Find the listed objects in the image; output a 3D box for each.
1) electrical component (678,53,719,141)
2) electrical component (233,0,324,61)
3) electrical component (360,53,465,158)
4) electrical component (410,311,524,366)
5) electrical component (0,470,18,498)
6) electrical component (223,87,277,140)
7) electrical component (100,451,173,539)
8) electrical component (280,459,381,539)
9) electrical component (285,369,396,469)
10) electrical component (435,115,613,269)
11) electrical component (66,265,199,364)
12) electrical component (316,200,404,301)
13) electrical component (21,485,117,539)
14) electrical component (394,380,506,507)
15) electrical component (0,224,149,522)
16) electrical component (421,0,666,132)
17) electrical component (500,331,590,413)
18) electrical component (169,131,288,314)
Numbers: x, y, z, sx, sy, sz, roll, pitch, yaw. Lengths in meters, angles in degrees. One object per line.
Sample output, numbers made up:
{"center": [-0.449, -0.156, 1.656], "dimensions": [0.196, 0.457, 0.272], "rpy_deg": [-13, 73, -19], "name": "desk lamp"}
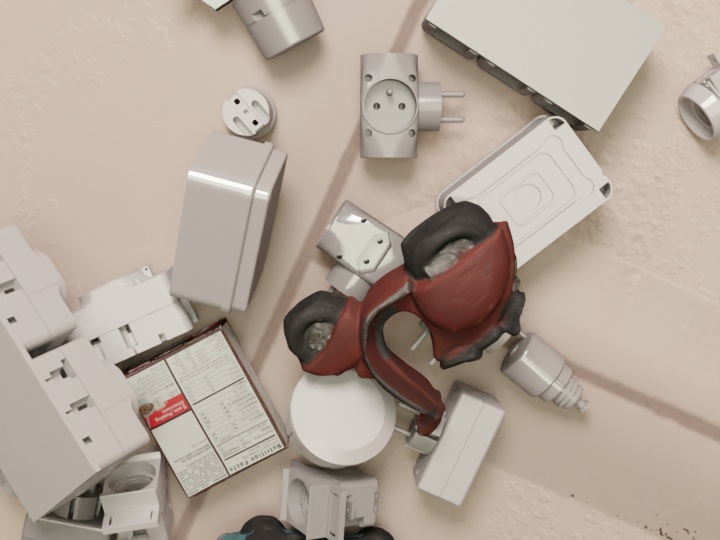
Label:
{"center": [0.276, -0.130, 0.815], "dimensions": [0.055, 0.048, 0.066], "rpy_deg": [-35, 97, -5], "name": "electrical component"}
{"center": [-0.058, -0.187, 0.794], "dimensions": [0.055, 0.055, 0.047], "rpy_deg": [-28, 100, 2], "name": "electrical component"}
{"center": [0.040, -0.123, 0.809], "dimensions": [0.079, 0.044, 0.077], "rpy_deg": [0, 97, -1], "name": "electrical component"}
{"center": [0.072, 0.038, 0.829], "dimensions": [0.077, 0.043, 0.079], "rpy_deg": [39, 95, -6], "name": "electrical component"}
{"center": [-0.258, 0.148, 0.835], "dimensions": [0.040, 0.040, 0.046], "rpy_deg": [32, 100, -5], "name": "electrical component"}
{"center": [-0.084, -0.118, 0.805], "dimensions": [0.040, 0.046, 0.040], "rpy_deg": [0, 97, -1], "name": "electrical component"}
{"center": [-0.170, 0.180, 0.827], "dimensions": [0.042, 0.081, 0.063], "rpy_deg": [-7, 119, -1], "name": "electrical component"}
{"center": [-0.023, 0.176, 0.828], "dimensions": [0.064, 0.081, 0.042], "rpy_deg": [-1, 99, -31], "name": "electrical component"}
{"center": [-0.017, 0.111, 0.819], "dimensions": [0.080, 0.051, 0.080], "rpy_deg": [5, 70, -13], "name": "electrical component"}
{"center": [0.122, -0.056, 0.813], "dimensions": [0.113, 0.057, 0.078], "rpy_deg": [-38, 96, 3], "name": "electrical component"}
{"center": [-0.177, 0.034, 0.818], "dimensions": [0.089, 0.050, 0.055], "rpy_deg": [-24, 97, 2], "name": "electrical component"}
{"center": [0.000, 0.000, 0.823], "dimensions": [0.077, 0.043, 0.079], "rpy_deg": [33, 95, -5], "name": "electrical component"}
{"center": [-0.221, 0.188, 0.836], "dimensions": [0.066, 0.047, 0.076], "rpy_deg": [12, 96, -3], "name": "electrical component"}
{"center": [0.059, 0.127, 0.837], "dimensions": [0.076, 0.047, 0.083], "rpy_deg": [24, 95, -4], "name": "electrical component"}
{"center": [-0.240, 0.073, 0.778], "dimensions": [0.105, 0.060, 0.186], "rpy_deg": [-38, 83, 41], "name": "electrical component"}
{"center": [0.132, -0.179, 0.796], "dimensions": [0.150, 0.061, 0.089], "rpy_deg": [32, 95, -5], "name": "electrical component"}
{"center": [0.146, 0.083, 0.838], "dimensions": [0.078, 0.040, 0.040], "rpy_deg": [39, 94, -5], "name": "electrical component"}
{"center": [-0.095, -0.034, 0.782], "dimensions": [0.057, 0.078, 0.113], "rpy_deg": [15, 122, -1], "name": "electrical component"}
